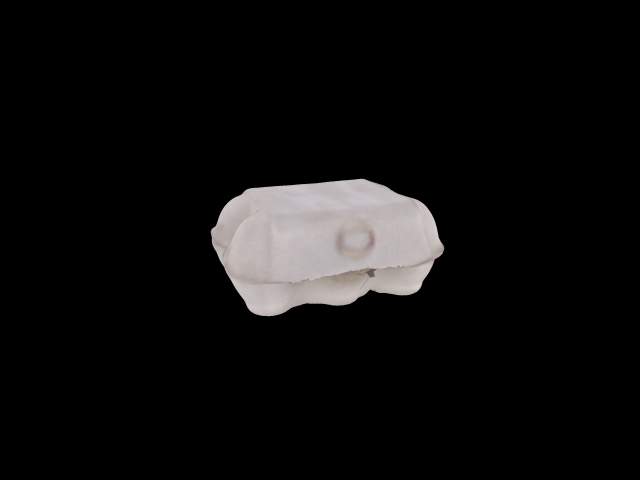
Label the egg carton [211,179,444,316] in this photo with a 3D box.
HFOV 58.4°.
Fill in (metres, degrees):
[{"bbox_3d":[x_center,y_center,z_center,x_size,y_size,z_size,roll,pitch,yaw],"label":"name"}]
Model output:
[{"bbox_3d":[0.004,0.001,0.400,0.150,0.069,0.107,-7,19,-20],"label":"egg carton"}]
